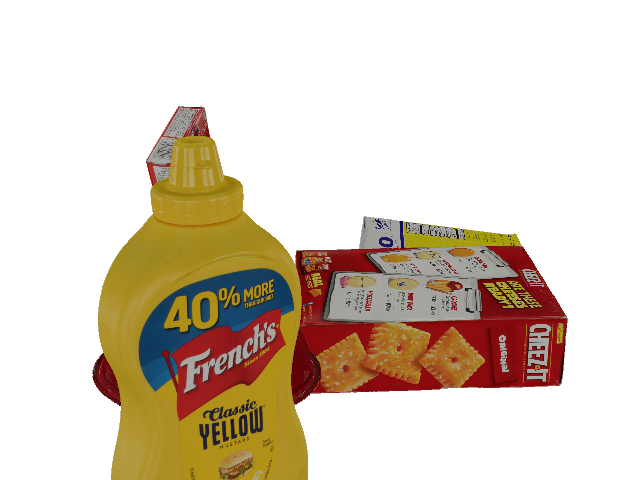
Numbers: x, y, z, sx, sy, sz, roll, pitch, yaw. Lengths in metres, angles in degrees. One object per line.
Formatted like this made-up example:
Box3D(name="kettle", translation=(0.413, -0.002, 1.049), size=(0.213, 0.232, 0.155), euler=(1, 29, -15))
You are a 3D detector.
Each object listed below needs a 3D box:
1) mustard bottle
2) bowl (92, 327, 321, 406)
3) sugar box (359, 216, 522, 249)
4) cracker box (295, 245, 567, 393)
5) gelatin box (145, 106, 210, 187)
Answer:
Box3D(name="mustard bottle", translation=(-0.054, 0.047, 0.495), size=(0.096, 0.192, 0.058), euler=(-12, 22, -30))
Box3D(name="bowl", translation=(-0.078, 0.067, 0.748), size=(0.162, 0.055, 0.162), euler=(3, 17, -1))
Box3D(name="sugar box", translation=(0.129, 0.032, 1.194), size=(0.176, 0.093, 0.048), euler=(5, 22, -2))
Box3D(name="cracker box", translation=(0.085, 0.065, 0.918), size=(0.213, 0.072, 0.164), euler=(-1, 21, -2))
Box3D(name="gelatin box", translation=(-0.127, -0.071, 0.992), size=(0.030, 0.073, 0.089), euler=(7, 44, 14))
